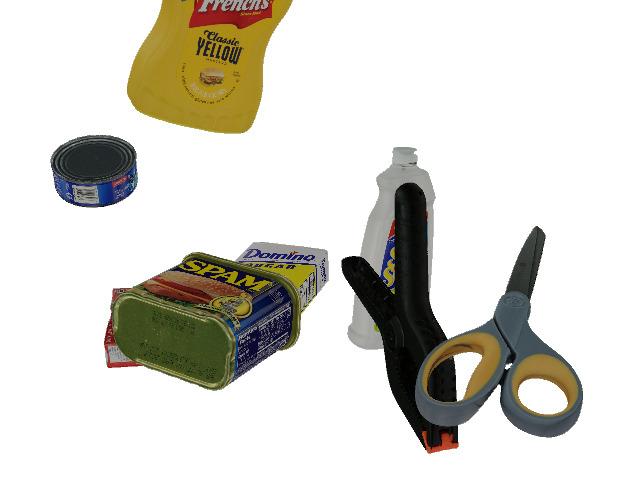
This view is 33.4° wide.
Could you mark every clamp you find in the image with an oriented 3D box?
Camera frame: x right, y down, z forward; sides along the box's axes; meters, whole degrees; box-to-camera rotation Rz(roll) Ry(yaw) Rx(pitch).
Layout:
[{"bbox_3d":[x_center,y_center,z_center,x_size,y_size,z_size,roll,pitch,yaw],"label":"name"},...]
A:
[{"bbox_3d":[0.074,0.067,0.878,0.036,0.210,0.165,-8,-28,-20],"label":"clamp"}]

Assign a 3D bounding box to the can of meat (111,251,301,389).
[{"bbox_3d":[-0.078,0.053,0.721,0.102,0.057,0.083,15,23,26],"label":"can of meat"}]

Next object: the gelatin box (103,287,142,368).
[{"bbox_3d":[-0.150,0.074,0.945,0.073,0.030,0.089,-3,31,-3],"label":"gelatin box"}]

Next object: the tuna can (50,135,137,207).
[{"bbox_3d":[-0.229,-0.071,1.088,0.086,0.034,0.086,1,39,-1],"label":"tuna can"}]

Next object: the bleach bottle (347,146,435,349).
[{"bbox_3d":[0.092,0.008,1.346,0.102,0.251,0.068,-3,16,-19],"label":"bleach bottle"}]

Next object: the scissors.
[{"bbox_3d":[0.126,0.050,0.616,0.096,0.016,0.201,21,38,28],"label":"scissors"}]

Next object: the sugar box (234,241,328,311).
[{"bbox_3d":[-0.062,0.055,1.135,0.093,0.048,0.176,6,27,17],"label":"sugar box"}]

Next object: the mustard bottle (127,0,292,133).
[{"bbox_3d":[-0.068,-0.175,0.762,0.096,0.192,0.058,10,24,-25],"label":"mustard bottle"}]
